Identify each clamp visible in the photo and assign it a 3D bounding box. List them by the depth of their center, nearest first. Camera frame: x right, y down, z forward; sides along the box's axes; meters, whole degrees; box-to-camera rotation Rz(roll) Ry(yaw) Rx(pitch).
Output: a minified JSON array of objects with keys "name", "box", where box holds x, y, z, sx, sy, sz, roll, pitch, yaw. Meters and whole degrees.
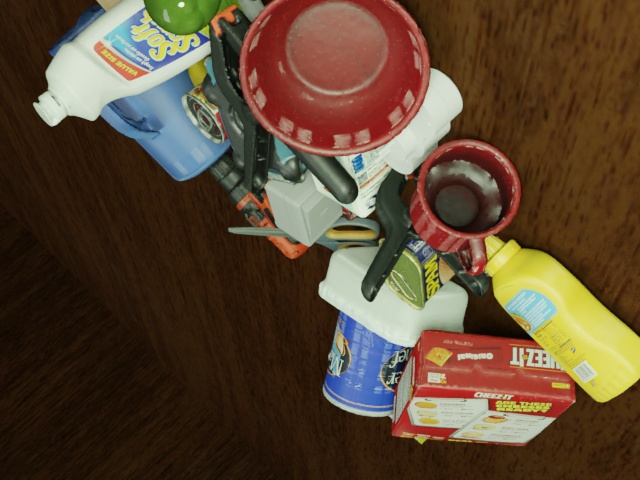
[{"name":"clamp","box":[-0.045,-0.122,1.021,0.165,0.036,0.210,15,135,45]},{"name":"clamp","box":[0.105,-0.011,1.043,0.120,0.171,0.039,8,150,-2]}]

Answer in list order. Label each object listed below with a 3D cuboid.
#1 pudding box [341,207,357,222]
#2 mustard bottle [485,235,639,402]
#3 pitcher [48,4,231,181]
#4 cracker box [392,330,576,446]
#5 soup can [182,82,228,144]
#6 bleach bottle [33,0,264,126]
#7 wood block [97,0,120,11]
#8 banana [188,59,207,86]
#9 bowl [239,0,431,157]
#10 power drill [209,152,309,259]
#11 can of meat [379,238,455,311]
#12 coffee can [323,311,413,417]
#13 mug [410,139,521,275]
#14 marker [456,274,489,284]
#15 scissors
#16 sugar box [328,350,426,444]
[{"name":"pudding box","box":[0.002,-0.083,1.236,0.114,0.039,0.090,38,159,27]},{"name":"mustard bottle","box":[0.223,0.066,1.016,0.192,0.058,0.096,45,159,9]},{"name":"pitcher","box":[-0.222,-0.190,1.357,0.242,0.149,0.145,50,167,-18]},{"name":"cracker box","box":[0.174,0.168,1.185,0.164,0.072,0.214,5,156,-2]},{"name":"soup can","box":[-0.095,-0.164,1.191,0.068,0.102,0.068,41,160,18]},{"name":"bleach bottle","box":[-0.177,-0.195,1.082,0.102,0.250,0.068,56,160,-23]},{"name":"wood block","box":[-0.236,-0.336,1.182,0.206,0.090,0.090,49,160,-1]},{"name":"banana","box":[-0.104,-0.176,1.290,0.198,0.037,0.069,36,159,32]},{"name":"bowl","box":[0.013,-0.154,0.916,0.162,0.162,0.055,59,-160,-28]},{"name":"power drill","box":[-0.068,-0.064,1.403,0.184,0.057,0.188,45,164,-1]},{"name":"can of meat","box":[0.112,0.011,1.111,0.057,0.083,0.102,37,158,29]},{"name":"coffee can","box":[0.066,0.134,1.326,0.103,0.102,0.140,29,116,44]},{"name":"mug","box":[0.131,-0.024,0.978,0.081,0.093,0.117,110,147,-75]},{"name":"marker","box":[0.173,0.030,1.116,0.020,0.020,0.121,49,161,-3]},{"name":"scissors","box":[-0.009,0.002,1.328,0.202,0.016,0.096,-6,146,32]},{"name":"sugar box","box":[0.104,0.185,1.458,0.176,0.093,0.048,38,158,25]}]
